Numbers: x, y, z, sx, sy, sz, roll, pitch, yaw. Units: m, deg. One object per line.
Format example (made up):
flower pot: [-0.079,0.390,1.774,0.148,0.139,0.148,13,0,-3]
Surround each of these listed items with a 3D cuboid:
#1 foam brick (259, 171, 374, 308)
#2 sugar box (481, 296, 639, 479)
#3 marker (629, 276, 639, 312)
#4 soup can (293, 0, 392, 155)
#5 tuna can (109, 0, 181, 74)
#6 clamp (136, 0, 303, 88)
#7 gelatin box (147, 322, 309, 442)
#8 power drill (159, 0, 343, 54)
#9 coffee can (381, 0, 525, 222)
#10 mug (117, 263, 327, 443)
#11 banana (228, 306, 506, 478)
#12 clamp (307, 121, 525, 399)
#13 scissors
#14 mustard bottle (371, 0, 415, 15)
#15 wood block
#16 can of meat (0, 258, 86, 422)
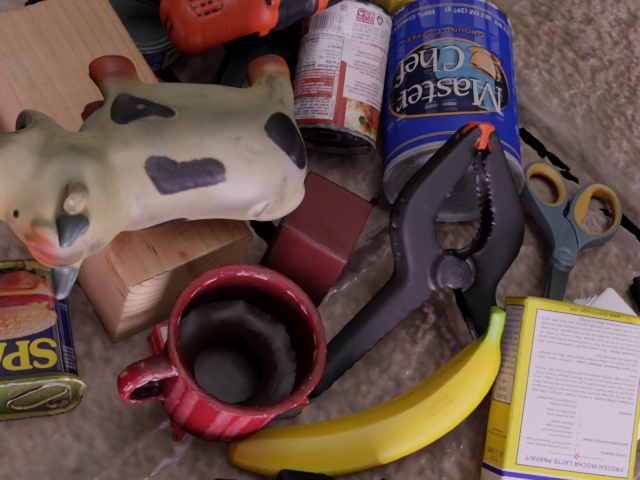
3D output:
foam brick: [-0.005,0.001,0.730,0.051,0.078,0.053,29,57,-1]
sugar box: [0.157,0.130,0.696,0.093,0.048,0.176,10,88,-11]
marker: [0.262,0.083,0.811,0.020,0.020,0.121,-4,64,-21]
soup can: [0.014,-0.121,0.789,0.068,0.069,0.102,11,80,-13]
tuna can: [-0.140,-0.165,0.798,0.086,0.034,0.086,8,61,-15]
clamp: [-0.067,-0.164,0.792,0.120,0.039,0.171,56,39,-5]
gelatin box: [-0.060,0.085,0.694,0.089,0.030,0.073,-9,68,-23]
power drill: [-0.055,-0.234,0.744,0.184,0.057,0.188,-25,78,-22]
coffee can: [0.097,-0.099,0.803,0.102,0.103,0.140,10,60,-14]
mug: [-0.062,0.075,0.630,0.117,0.082,0.093,-14,70,-25]
banana: [0.040,0.112,0.688,0.197,0.037,0.069,-28,108,-6]
clamp: [0.094,0.027,0.721,0.164,0.036,0.210,17,95,-15]
scissors: [0.168,0.001,0.804,0.096,0.016,0.201,37,45,12]
mustard bottle: [0.072,-0.221,0.855,0.191,0.058,0.096,-28,98,-45]
wood block: [-0.141,-0.052,0.704,0.090,0.091,0.206,-24,73,-28]
can of meat: [-0.199,0.061,0.644,0.102,0.058,0.084,-4,62,-21]
